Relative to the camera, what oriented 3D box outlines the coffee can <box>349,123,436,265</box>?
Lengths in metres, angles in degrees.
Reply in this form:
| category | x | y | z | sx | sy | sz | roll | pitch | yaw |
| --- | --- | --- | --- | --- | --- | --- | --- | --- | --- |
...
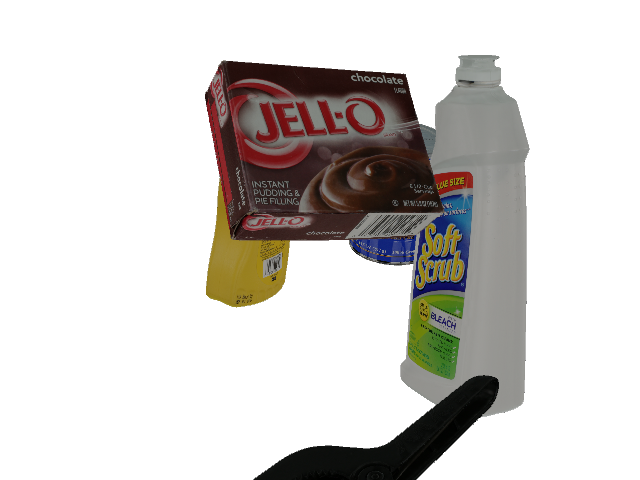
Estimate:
| category | x | y | z | sx | sy | sz | roll | pitch | yaw |
| --- | --- | --- | --- | --- | --- | --- | --- | --- | --- |
| coffee can | 0.089 | -0.057 | 1.249 | 0.103 | 0.140 | 0.103 | 3 | 28 | -2 |

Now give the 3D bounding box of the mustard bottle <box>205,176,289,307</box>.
| category | x | y | z | sx | sy | sz | roll | pitch | yaw |
| --- | --- | --- | --- | --- | --- | --- | --- | --- | --- |
| mustard bottle | -0.057 | -0.041 | 0.964 | 0.058 | 0.192 | 0.096 | 19 | 23 | 26 |

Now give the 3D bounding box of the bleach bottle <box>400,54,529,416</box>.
| category | x | y | z | sx | sy | sz | roll | pitch | yaw |
| --- | --- | --- | --- | --- | --- | --- | --- | --- | --- |
| bleach bottle | 0.105 | -0.006 | 0.767 | 0.068 | 0.251 | 0.103 | -8 | 17 | -26 |

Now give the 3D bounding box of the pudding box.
| category | x | y | z | sx | sy | sz | roll | pitch | yaw |
| --- | --- | --- | --- | --- | --- | --- | --- | --- | --- |
| pudding box | 0.001 | -0.047 | 0.566 | 0.113 | 0.090 | 0.039 | 1 | -27 | -27 |

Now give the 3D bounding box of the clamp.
| category | x | y | z | sx | sy | sz | roll | pitch | yaw |
| --- | --- | --- | --- | --- | --- | --- | --- | --- | --- |
| clamp | 0.037 | 0.147 | 0.640 | 0.210 | 0.036 | 0.164 | -7 | 30 | 0 |
